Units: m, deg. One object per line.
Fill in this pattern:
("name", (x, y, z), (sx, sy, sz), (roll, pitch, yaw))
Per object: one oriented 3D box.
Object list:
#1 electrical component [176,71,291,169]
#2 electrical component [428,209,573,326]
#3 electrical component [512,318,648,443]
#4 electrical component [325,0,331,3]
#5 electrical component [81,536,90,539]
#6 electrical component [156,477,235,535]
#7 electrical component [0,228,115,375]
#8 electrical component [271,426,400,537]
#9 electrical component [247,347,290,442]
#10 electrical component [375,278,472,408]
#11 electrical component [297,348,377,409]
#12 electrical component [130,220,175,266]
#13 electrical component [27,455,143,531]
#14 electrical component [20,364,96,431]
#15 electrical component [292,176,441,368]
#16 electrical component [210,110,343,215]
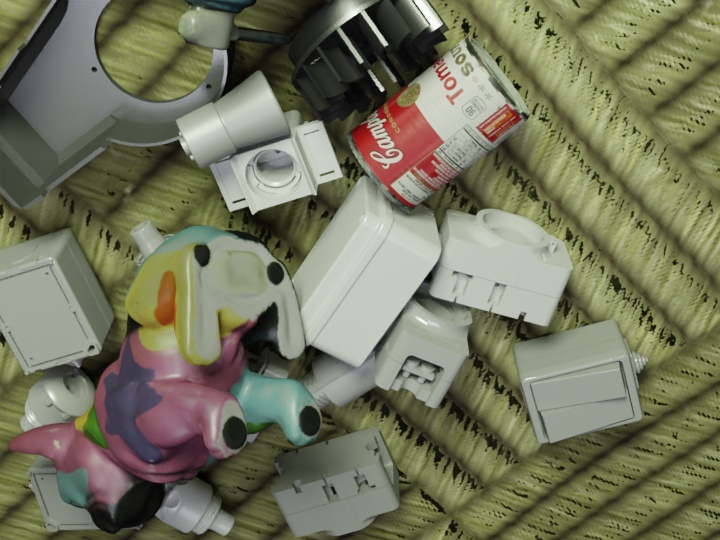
("electrical component", (-0.082, -0.092, 0.677), (0.065, 0.044, 0.044), (-27, 115, -2))
("electrical component", (0.099, -0.006, 0.761), (0.089, 0.050, 0.055), (15, 117, -7))
("electrical component", (0.168, 0.083, 0.799), (0.096, 0.061, 0.061), (-15, 116, 8))
("electrical component", (-0.017, -0.201, 0.666), (0.043, 0.043, 0.062), (-23, 113, 12))
("electrical component", (-0.193, 0.307, 0.920), (0.150, 0.061, 0.089), (27, 114, -12))
("electrical component", (-0.132, 0.193, 0.871), (0.062, 0.043, 0.043), (33, 113, -16))
("electrical component", (-0.221, 0.026, 0.776), (0.062, 0.061, 0.096), (-17, 116, 9))
("electrical component", (-0.017, 0.171, 0.854), (0.089, 0.050, 0.055), (-18, 115, 10))
("electrical component", (-0.096, 0.089, 0.810), (0.057, 0.058, 0.078), (26, 115, -15))
("electrical component", (0.044, 0.045, 0.765), (0.050, 0.089, 0.055), (22, 115, -10))
("electrical component", (-0.016, 0.079, 0.810), (0.081, 0.043, 0.043), (-33, 112, 16))
("electrical component", (-0.140, -0.006, 0.768), (0.043, 0.043, 0.062), (-26, 113, 13))
("electrical component", (-0.214, 0.163, 0.851), (0.096, 0.061, 0.061), (-4, 117, 12))
("electrical component", (-0.237, 0.104, 0.827), (0.048, 0.048, 0.062), (42, 117, -18))
("electrical component", (0.000, 0.000, 0.750), (0.057, 0.078, 0.113), (28, 114, -16))
("electrical component", (-0.056, -0.075, 0.720), (0.081, 0.063, 0.042), (-16, 119, 9))
